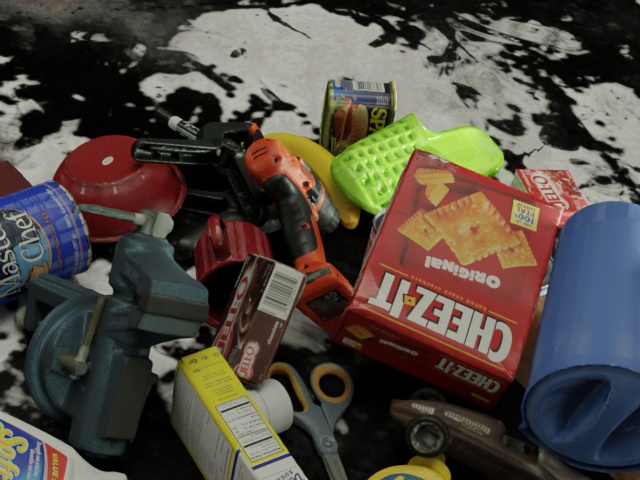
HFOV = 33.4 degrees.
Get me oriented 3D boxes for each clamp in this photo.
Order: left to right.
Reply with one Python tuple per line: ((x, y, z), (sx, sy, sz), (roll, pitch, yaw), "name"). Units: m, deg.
((-0.116, -0.096, 1.209), (0.164, 0.036, 0.210), (27, 26, -5), "clamp")
((-0.106, -0.037, 1.214), (0.171, 0.039, 0.120), (-14, 47, -28), "clamp")

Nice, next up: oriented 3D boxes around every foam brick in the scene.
((-0.339, -0.040, 1.149), (0.051, 0.053, 0.078), (-25, 51, -35), "foam brick")

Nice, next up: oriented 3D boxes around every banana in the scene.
((-0.008, -0.081, 1.293), (0.069, 0.037, 0.198), (-43, 58, -17), "banana")

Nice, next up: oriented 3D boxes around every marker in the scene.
((-0.161, -0.134, 1.329), (0.121, 0.020, 0.020), (32, 44, 24), "marker")

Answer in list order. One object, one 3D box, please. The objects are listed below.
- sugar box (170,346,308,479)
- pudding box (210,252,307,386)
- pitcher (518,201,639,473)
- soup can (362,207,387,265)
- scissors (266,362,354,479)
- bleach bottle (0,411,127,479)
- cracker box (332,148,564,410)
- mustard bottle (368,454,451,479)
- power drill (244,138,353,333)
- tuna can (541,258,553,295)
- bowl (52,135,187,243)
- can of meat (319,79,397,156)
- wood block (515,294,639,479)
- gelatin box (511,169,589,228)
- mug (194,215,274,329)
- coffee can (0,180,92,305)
((-0.069, 0.184, 0.914), (0.048, 0.093, 0.176), (-18, 49, -30), "sugar box")
((-0.061, 0.072, 0.995), (0.039, 0.113, 0.090), (26, -4, -21), "pudding box")
((0.267, 0.072, 0.950), (0.149, 0.145, 0.242), (9, 42, 11), "pitcher")
((0.081, 0.024, 1.132), (0.068, 0.102, 0.068), (7, 39, -6), "soup can")
((0.019, 0.182, 0.997), (0.096, 0.016, 0.202), (-17, 47, -29), "scissors")
((-0.254, 0.192, 0.888), (0.251, 0.068, 0.102), (17, 39, 4), "bleach bottle")
((0.127, 0.030, 1.022), (0.164, 0.072, 0.213), (23, 54, 2), "cracker box")
((0.069, 0.247, 0.898), (0.096, 0.058, 0.191), (26, 41, 8), "mustard bottle")
((-0.007, 0.001, 1.127), (0.057, 0.184, 0.188), (-29, 57, 13), "power drill")
((0.223, 0.039, 1.201), (0.086, 0.034, 0.086), (6, 40, -6), "tuna can")
((-0.231, -0.068, 1.182), (0.162, 0.055, 0.162), (-3, 41, 2), "bowl")
((0.046, -0.151, 1.334), (0.084, 0.102, 0.057), (3, 40, -6), "can of meat")
((0.286, 0.145, 1.046), (0.090, 0.090, 0.206), (-17, 47, -31), "wood block")
((0.287, -0.052, 1.327), (0.073, 0.030, 0.089), (0, 41, -13), "gelatin box")
((-0.090, 0.025, 1.087), (0.093, 0.117, 0.081), (-21, 37, 5), "mug")
((-0.313, 0.010, 1.057), (0.140, 0.103, 0.103), (-24, 51, -35), "coffee can")
